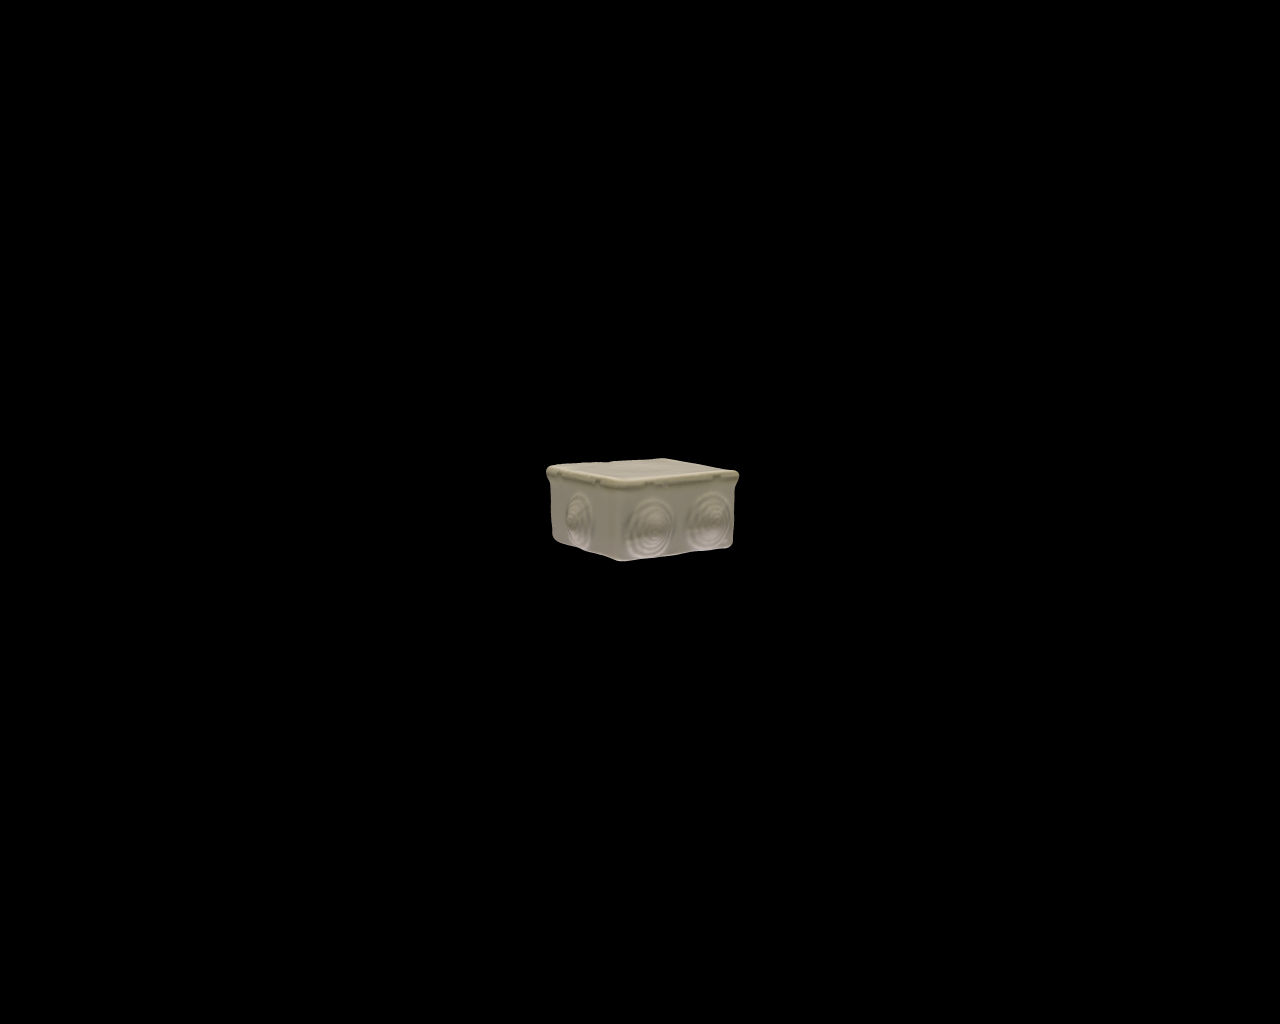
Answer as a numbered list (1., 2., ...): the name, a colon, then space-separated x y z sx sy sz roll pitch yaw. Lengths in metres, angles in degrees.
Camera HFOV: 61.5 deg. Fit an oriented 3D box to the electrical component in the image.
1. electrical component: 0.001 -0.003 0.650 0.100 0.048 0.100 -6 11 -32
